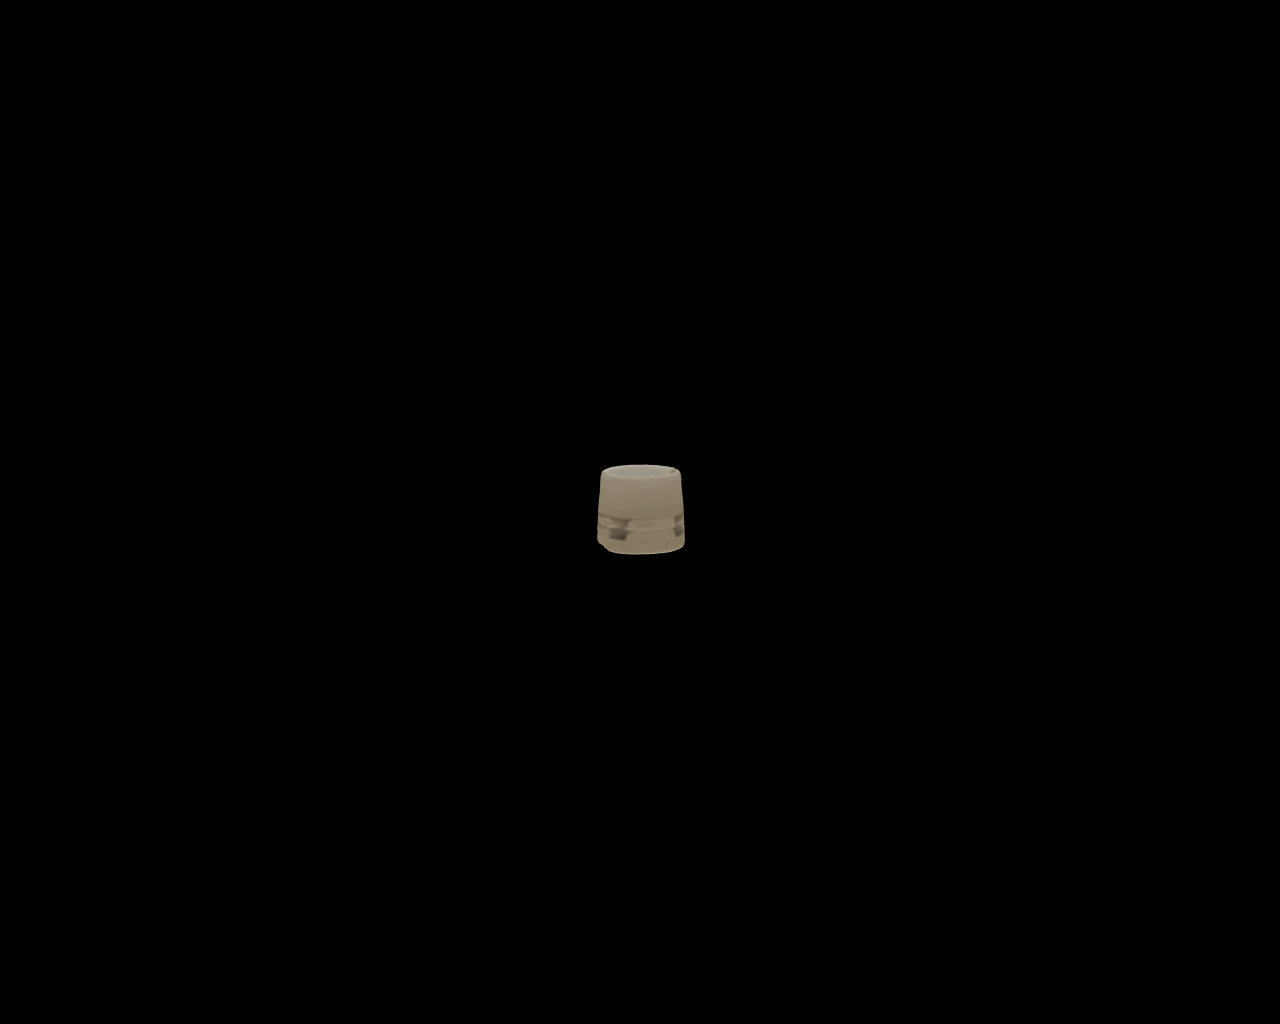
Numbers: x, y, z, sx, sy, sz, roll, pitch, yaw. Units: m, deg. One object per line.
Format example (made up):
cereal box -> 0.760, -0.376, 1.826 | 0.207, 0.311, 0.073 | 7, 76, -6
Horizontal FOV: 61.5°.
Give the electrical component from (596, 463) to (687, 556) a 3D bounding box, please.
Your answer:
electrical component -> 0.001, -0.003, 0.650 | 0.055, 0.047, 0.055 | 0, 12, 0
